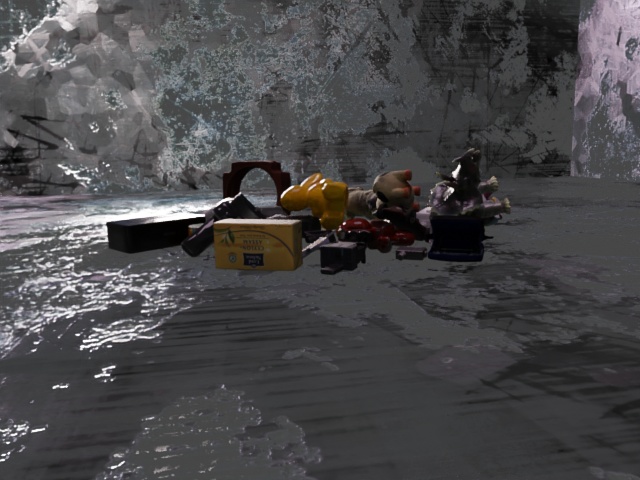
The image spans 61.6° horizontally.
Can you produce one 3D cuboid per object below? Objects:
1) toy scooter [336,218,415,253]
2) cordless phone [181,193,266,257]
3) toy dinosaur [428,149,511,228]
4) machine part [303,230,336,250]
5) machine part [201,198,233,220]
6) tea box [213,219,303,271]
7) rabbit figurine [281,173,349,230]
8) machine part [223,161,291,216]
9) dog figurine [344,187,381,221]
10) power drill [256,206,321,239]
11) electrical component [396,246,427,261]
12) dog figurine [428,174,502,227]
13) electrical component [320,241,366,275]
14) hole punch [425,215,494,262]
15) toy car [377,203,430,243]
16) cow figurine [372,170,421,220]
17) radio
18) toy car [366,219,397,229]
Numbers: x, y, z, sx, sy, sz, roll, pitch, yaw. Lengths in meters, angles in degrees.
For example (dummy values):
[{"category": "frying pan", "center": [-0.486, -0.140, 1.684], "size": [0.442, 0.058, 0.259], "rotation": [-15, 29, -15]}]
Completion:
[{"category": "toy scooter", "center": [0.117, -0.007, 1.201], "size": [0.184, 0.075, 0.135], "rotation": [5, 7, 16]}, {"category": "cordless phone", "center": [-0.214, -0.005, 1.238], "size": [0.184, 0.146, 0.088], "rotation": [-45, 0, -29]}, {"category": "toy dinosaur", "center": [0.341, -0.075, 1.354], "size": [0.192, 0.131, 0.404], "rotation": [-7, -19, -6]}, {"category": "machine part", "center": [-0.003, -0.004, 1.313], "size": [0.084, 0.039, 0.139], "rotation": [4, 9, 3]}, {"category": "machine part", "center": [-0.262, -0.058, 1.426], "size": [0.079, 0.079, 0.243], "rotation": [-7, -4, -31]}, {"category": "tea box", "center": [-0.124, 0.008, 1.087], "size": [0.170, 0.098, 0.068], "rotation": [-1, 9, 13]}, {"category": "rabbit figurine", "center": [-0.014, -0.114, 1.398], "size": [0.173, 0.121, 0.162], "rotation": [0, 32, 7]}, {"category": "machine part", "center": [-0.190, -0.140, 1.636], "size": [0.202, 0.200, 0.087], "rotation": [2, 8, 19]}, {"category": "dog figurine", "center": [0.120, -0.105, 1.495], "size": [0.172, 0.121, 0.190], "rotation": [-2, -6, 0]}, {"category": "power drill", "center": [-0.128, -0.045, 1.445], "size": [0.232, 0.086, 0.207], "rotation": [-4, 6, -23]}, {"category": "electrical component", "center": [0.195, 0.029, 1.141], "size": [0.063, 0.021, 0.094], "rotation": [3, 10, 20]}, {"category": "dog figurine", "center": [0.422, -0.097, 1.613], "size": [0.108, 0.191, 0.219], "rotation": [13, -30, -34]}, {"category": "electrical component", "center": [0.037, 0.034, 1.064], "size": [0.075, 0.047, 0.119], "rotation": [3, 9, 29]}, {"category": "hole punch", "center": [0.281, 0.011, 1.104], "size": [0.142, 0.092, 0.115], "rotation": [-1, -20, 19]}, {"category": "toy car", "center": [0.205, -0.044, 1.273], "size": [0.089, 0.053, 0.202], "rotation": [16, -10, 34]}, {"category": "cow figurine", "center": [0.178, -0.103, 1.309], "size": [0.127, 0.085, 0.194], "rotation": [4, -14, 22]}, {"category": "radio", "center": [-0.417, -0.021, 1.373], "size": [0.131, 0.073, 0.229], "rotation": [7, 11, 42]}, {"category": "toy car", "center": [0.148, -0.031, 1.386], "size": [0.202, 0.056, 0.074], "rotation": [-4, 10, -17]}]
